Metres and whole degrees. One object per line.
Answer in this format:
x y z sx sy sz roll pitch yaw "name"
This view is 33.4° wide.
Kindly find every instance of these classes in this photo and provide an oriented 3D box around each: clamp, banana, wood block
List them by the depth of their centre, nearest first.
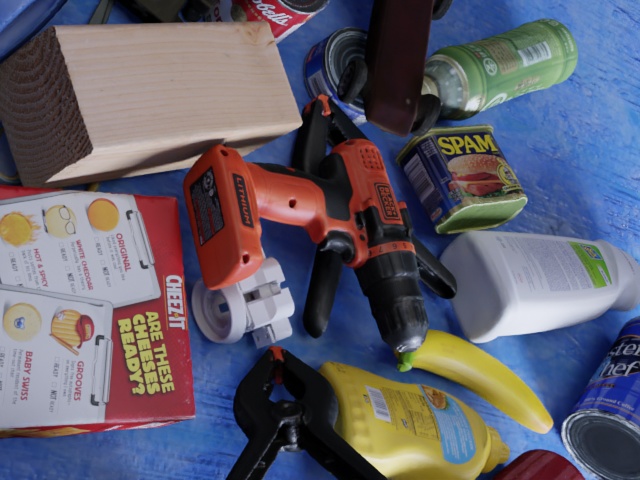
-0.012 0.141 0.783 0.120 0.039 0.171 7 35 -5 "clamp"
-0.123 -0.103 0.791 0.205 0.090 0.091 -15 84 -49 "wood block"
0.021 -0.022 0.920 0.164 0.036 0.210 -21 86 -37 "clamp"
0.128 0.119 0.940 0.197 0.037 0.069 25 38 -33 "banana"

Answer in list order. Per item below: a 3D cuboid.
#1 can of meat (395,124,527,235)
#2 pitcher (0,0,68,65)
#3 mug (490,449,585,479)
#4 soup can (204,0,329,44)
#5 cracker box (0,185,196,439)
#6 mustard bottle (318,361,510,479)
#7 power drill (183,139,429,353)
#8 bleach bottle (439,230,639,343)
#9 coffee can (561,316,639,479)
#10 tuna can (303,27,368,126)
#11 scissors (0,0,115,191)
0.132 -0.055 0.981 0.101 0.058 0.084 -7 62 -36 "can of meat"
-0.281 -0.232 0.729 0.145 0.149 0.243 -42 100 4 "pitcher"
0.189 0.238 0.911 0.117 0.093 0.081 31 39 31 "mug"
-0.045 -0.199 0.890 0.068 0.102 0.068 11 69 -32 "soup can"
-0.199 0.050 0.724 0.213 0.072 0.164 3 75 -35 "cracker box"
0.082 0.162 0.882 0.191 0.058 0.096 17 34 -30 "mustard bottle"
-0.005 0.001 0.820 0.187 0.057 0.184 4 60 -40 "power drill"
0.234 0.044 1.023 0.250 0.068 0.102 3 55 -36 "bleach bottle"
0.307 0.154 1.020 0.103 0.103 0.140 51 54 -10 "coffee can"
0.029 -0.149 0.969 0.086 0.034 0.086 11 69 -32 "tuna can"
-0.179 -0.104 0.822 0.096 0.016 0.201 44 54 -18 "scissors"
